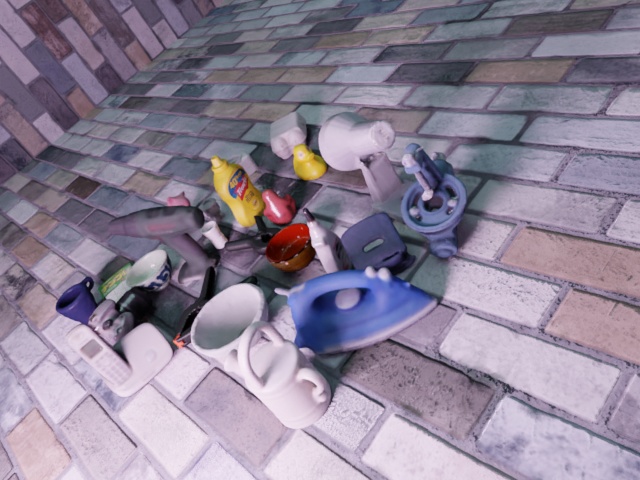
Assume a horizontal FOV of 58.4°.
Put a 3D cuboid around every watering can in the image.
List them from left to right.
[{"bbox_3d":[-0.075,0.207,0.901,0.172,0.195,0.101,-19,38,20],"label":"watering can"}]

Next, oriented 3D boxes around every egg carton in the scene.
[{"bbox_3d":[-0.086,-0.295,1.603,0.107,0.070,0.150,-24,37,13],"label":"egg carton"}]

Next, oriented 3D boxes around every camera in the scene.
[{"bbox_3d":[-0.445,0.173,1.307,0.142,0.101,0.137,7,52,42],"label":"camera"}]

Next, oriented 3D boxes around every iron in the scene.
[{"bbox_3d":[0.056,0.098,0.973,0.257,0.142,0.118,-19,38,20],"label":"iron"}]

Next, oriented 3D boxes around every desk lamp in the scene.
[{"bbox_3d":[0.115,-0.160,1.167,0.118,0.214,0.202,-46,37,-17],"label":"desk lamp"}]

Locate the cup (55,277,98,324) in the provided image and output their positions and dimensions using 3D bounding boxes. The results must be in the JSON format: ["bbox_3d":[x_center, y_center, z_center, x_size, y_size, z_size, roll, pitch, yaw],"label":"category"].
[{"bbox_3d":[-0.588,0.160,1.438,0.091,0.095,0.118,-5,44,34],"label":"cup"}]

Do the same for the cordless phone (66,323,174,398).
[{"bbox_3d":[-0.400,0.214,1.152,0.148,0.186,0.093,-43,37,-13],"label":"cordless phone"}]

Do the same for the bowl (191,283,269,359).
[{"bbox_3d":[-0.163,0.170,1.115,0.167,0.075,0.167,-21,37,17],"label":"bowl"}]

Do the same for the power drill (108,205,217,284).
[{"bbox_3d":[-0.348,0.005,1.335,0.229,0.209,0.075,-17,39,22],"label":"power drill"}]

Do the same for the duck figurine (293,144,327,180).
[{"bbox_3d":[-0.039,-0.206,1.449,0.077,0.086,0.104,-45,37,-16],"label":"duck figurine"}]

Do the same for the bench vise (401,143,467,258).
[{"bbox_3d":[0.190,-0.102,1.035,0.121,0.220,0.207,-24,37,12],"label":"bench vise"}]

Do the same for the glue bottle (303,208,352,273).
[{"bbox_3d":[0.010,0.004,1.091,0.037,0.174,0.078,-16,39,23],"label":"glue bottle"}]

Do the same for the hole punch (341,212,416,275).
[{"bbox_3d":[0.107,0.016,1.073,0.108,0.091,0.101,-30,36,5],"label":"hole punch"}]

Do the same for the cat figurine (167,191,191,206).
[{"bbox_3d":[-0.382,-0.064,1.520,0.128,0.118,0.067,-47,38,-18],"label":"cat figurine"}]

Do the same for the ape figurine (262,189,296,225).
[{"bbox_3d":[-0.103,-0.084,1.351,0.077,0.092,0.076,-24,37,13],"label":"ape figurine"}]
